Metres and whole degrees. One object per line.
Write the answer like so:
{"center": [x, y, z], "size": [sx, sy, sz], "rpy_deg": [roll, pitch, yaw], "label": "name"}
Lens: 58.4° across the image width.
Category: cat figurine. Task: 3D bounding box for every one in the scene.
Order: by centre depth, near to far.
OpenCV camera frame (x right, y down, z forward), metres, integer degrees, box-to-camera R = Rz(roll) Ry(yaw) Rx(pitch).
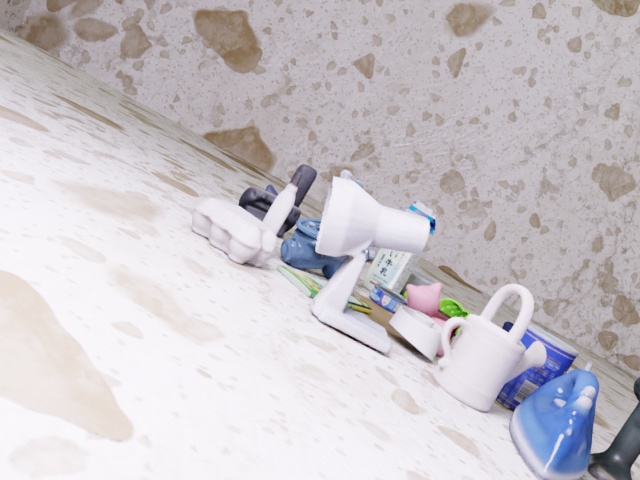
{"center": [0.210, 0.140, 1.092], "size": [0.127, 0.117, 0.067], "rpy_deg": [31, 7, 13], "label": "cat figurine"}

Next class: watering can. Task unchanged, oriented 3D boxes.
{"center": [0.272, 0.159, 0.893], "size": [0.173, 0.194, 0.100], "rpy_deg": [23, 9, -38], "label": "watering can"}

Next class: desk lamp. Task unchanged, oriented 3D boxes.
{"center": [0.063, 0.032, 0.894], "size": [0.203, 0.213, 0.118], "rpy_deg": [28, 7, -6], "label": "desk lamp"}

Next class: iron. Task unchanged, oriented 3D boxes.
{"center": [0.354, 0.247, 0.812], "size": [0.118, 0.141, 0.259], "rpy_deg": [32, 8, 20], "label": "iron"}

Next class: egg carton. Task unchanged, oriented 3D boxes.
{"center": [-0.145, -0.014, 0.980], "size": [0.150, 0.069, 0.107], "rpy_deg": [33, 8, 28], "label": "egg carton"}

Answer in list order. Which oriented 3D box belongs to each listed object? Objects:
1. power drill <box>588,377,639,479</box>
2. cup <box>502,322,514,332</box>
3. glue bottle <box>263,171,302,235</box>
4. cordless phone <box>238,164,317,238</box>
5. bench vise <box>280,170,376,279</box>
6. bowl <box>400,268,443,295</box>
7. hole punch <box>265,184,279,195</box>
{"center": [0.493, 0.279, 0.865], "size": [0.075, 0.208, 0.230], "rpy_deg": [32, 8, 22], "label": "power drill"}
{"center": [0.443, 0.249, 1.327], "size": [0.091, 0.095, 0.118], "rpy_deg": [35, 9, 40], "label": "cup"}
{"center": [-0.078, -0.054, 1.097], "size": [0.037, 0.173, 0.078], "rpy_deg": [29, 7, -3], "label": "glue bottle"}
{"center": [-0.100, -0.115, 1.384], "size": [0.148, 0.185, 0.094], "rpy_deg": [26, 8, -22], "label": "cordless phone"}
{"center": [0.039, -0.027, 1.175], "size": [0.121, 0.219, 0.208], "rpy_deg": [34, 9, 35], "label": "bench vise"}
{"center": [0.244, 0.116, 1.550], "size": [0.167, 0.074, 0.167], "rpy_deg": [29, 7, -4], "label": "bowl"}
{"center": [-0.115, -0.087, 1.507], "size": [0.101, 0.091, 0.108], "rpy_deg": [28, 7, -6], "label": "hole punch"}
